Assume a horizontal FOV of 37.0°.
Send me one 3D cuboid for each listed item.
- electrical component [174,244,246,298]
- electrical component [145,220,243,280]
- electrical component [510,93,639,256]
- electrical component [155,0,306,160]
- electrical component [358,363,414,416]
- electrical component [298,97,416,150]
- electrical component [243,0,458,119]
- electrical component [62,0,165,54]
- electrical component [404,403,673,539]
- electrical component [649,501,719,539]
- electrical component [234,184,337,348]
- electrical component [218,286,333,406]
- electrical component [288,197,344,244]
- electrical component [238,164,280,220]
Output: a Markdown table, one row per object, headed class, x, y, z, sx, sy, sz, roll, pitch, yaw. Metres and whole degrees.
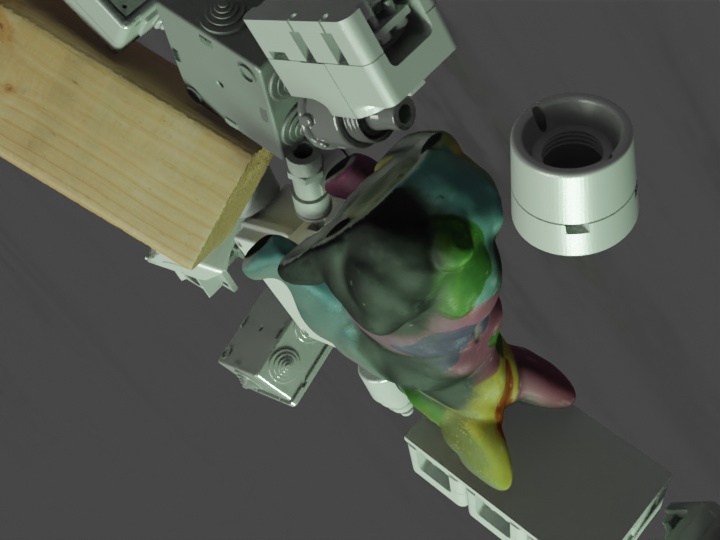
| class | x | y | z | sx | sy | sz | roll | pitch | yaw |
| --- | --- | --- | --- | --- | --- | --- | --- | --- | --- |
| electrical component | -0.133 | -0.018 | 0.952 | 0.081 | 0.064 | 0.042 | 27 | 154 | 41 |
| electrical component | -0.123 | -0.044 | 0.852 | 0.061 | 0.096 | 0.062 | 20 | 168 | -18 |
| electrical component | 0.091 | -0.042 | 0.458 | 0.055 | 0.055 | 0.047 | 32 | 154 | 33 |
| electrical component | -0.064 | -0.121 | 0.617 | 0.100 | 0.048 | 0.099 | 36 | 160 | 24 |
| electrical component | 0.027 | 0.095 | 0.896 | 0.040 | 0.040 | 0.078 | 27 | 155 | 41 |
| electrical component | 0.001 | -0.085 | 0.568 | 0.062 | 0.048 | 0.048 | 14 | 146 | 43 |
| electrical component | -0.004 | -0.110 | 0.512 | 0.089 | 0.050 | 0.055 | 19 | 148 | 52 |
| electrical component | -0.145 | -0.177 | 0.644 | 0.096 | 0.061 | 0.061 | 47 | 161 | -8 |
| electrical component | 0.117 | 0.135 | 0.719 | 0.150 | 0.089 | 0.061 | 35 | 159 | 26 |
| electrical component | 0.227 | 0.192 | 0.672 | 0.089 | 0.050 | 0.055 | 44 | 162 | 0 |
| electrical component | -0.030 | 0.000 | 0.787 | 0.078 | 0.057 | 0.113 | 16 | 146 | 54 |
| electrical component | -0.070 | 0.063 | 0.942 | 0.048 | 0.099 | 0.100 | 39 | 165 | -27 |
| electrical component | 0.000 | 0.000 | 0.722 | 0.054 | 0.059 | 0.095 | 17 | 148 | 53 |
| electrical component | -0.104 | -0.083 | 0.788 | 0.077 | 0.043 | 0.079 | 56 | 167 | -26 |
